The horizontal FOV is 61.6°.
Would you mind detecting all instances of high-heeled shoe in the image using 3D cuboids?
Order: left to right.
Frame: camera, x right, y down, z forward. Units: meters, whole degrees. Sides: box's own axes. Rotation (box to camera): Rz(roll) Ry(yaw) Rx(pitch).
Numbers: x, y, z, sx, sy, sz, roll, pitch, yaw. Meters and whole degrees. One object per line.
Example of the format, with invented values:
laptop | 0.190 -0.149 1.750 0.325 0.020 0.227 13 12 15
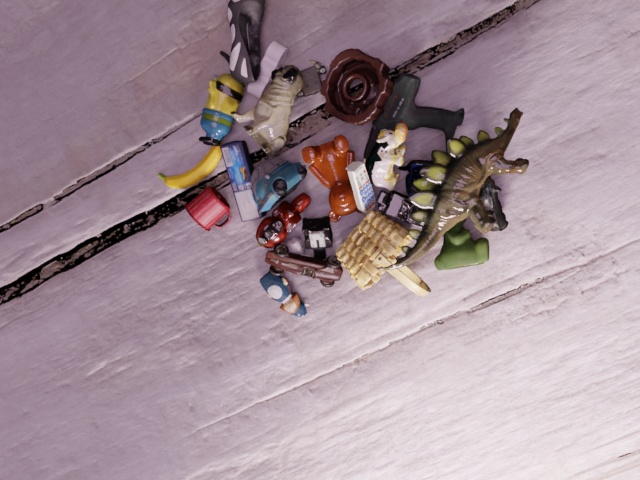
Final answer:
high-heeled shoe | -0.154 -0.498 1.268 0.145 0.086 0.248 39 109 28

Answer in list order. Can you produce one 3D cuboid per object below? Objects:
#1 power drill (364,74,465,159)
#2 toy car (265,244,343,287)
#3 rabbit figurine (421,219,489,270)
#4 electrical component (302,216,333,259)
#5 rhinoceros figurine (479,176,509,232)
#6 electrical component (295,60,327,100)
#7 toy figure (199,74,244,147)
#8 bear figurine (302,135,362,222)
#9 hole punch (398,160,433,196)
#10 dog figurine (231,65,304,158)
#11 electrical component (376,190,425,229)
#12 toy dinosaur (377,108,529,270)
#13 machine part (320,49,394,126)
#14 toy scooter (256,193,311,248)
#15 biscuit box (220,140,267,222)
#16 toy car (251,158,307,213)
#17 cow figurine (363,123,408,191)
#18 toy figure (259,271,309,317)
power drill | 0.233 -0.272 1.308 0.207 0.086 0.231 19 109 8
toy car | -0.041 0.069 1.373 0.202 0.053 0.089 13 137 -6
rabbit figurine | 0.330 -0.014 1.338 0.159 0.121 0.170 -11 80 13
electrical component | -0.003 -0.004 1.379 0.075 0.048 0.119 -5 139 9
rhinoceros figurine | 0.397 -0.108 1.301 0.073 0.112 0.190 -20 105 10
electrical component | -0.031 -0.395 1.321 0.102 0.045 0.078 -13 97 7
toy figure | -0.246 -0.322 1.336 0.089 0.082 0.180 12 93 -17
bear figurine | 0.040 -0.145 1.318 0.120 0.132 0.195 -15 92 9
hole punch | 0.265 -0.142 1.302 0.142 0.116 0.092 1 93 3
dog figurine | -0.093 -0.309 1.305 0.190 0.172 0.121 -41 63 2
electrical component | 0.204 -0.080 1.319 0.134 0.115 0.058 23 99 -1
toy dinosaur | 0.307 -0.100 1.205 0.199 0.105 0.471 32 92 6
machine part | 0.089 -0.361 1.282 0.180 0.056 0.179 1 93 30
toy scooter | -0.097 -0.044 1.341 0.075 0.135 0.184 44 101 -5
biscuit box | -0.194 -0.151 1.368 0.059 0.063 0.202 -14 98 7
toy car | -0.112 -0.149 1.313 0.103 0.109 0.162 45 55 -2
cow figurine | 0.153 -0.205 1.278 0.098 0.068 0.167 15 124 11
toy figure | -0.094 0.149 1.415 0.154 0.058 0.064 48 139 -6
